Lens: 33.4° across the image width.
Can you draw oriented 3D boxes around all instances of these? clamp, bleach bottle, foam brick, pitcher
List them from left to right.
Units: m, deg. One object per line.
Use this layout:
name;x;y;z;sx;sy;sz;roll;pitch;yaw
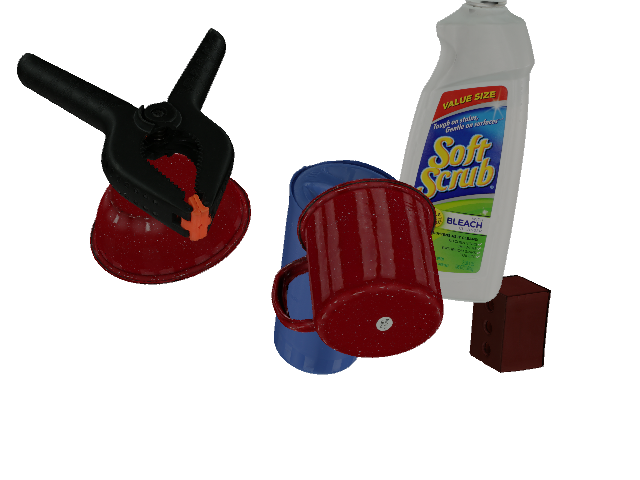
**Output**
clamp;-0.113;-0.086;0.788;0.164;0.210;0.036;-19;-37;-24
pitcher;0.019;0.043;1.226;0.145;0.243;0.149;14;38;4
bleach bottle;0.109;-0.080;0.839;0.103;0.251;0.068;9;23;14
foam brick;0.177;0.078;1.000;0.051;0.078;0.053;-7;18;-27

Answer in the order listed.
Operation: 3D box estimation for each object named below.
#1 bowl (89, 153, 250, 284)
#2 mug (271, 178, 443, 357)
bowl;-0.151;-0.034;1.026;0.162;0.162;0.055;0;-44;12
mug;0.022;0.024;0.684;0.117;0.081;0.093;-17;-40;14
